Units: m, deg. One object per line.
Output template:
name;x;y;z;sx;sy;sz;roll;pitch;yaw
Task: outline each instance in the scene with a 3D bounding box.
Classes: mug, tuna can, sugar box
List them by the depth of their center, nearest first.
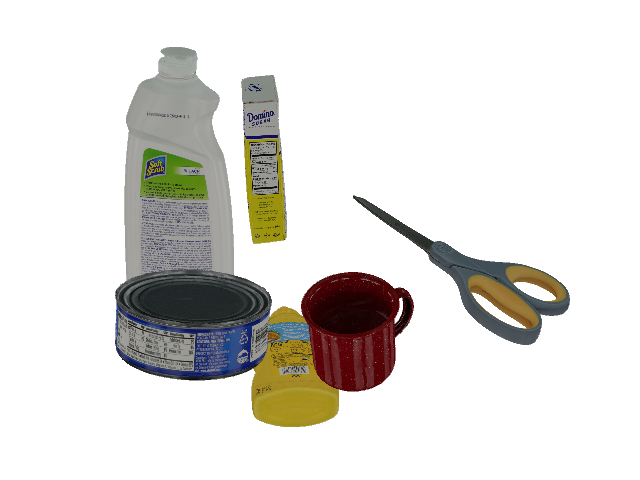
tuna can;-0.070;0.046;0.590;0.086;0.034;0.086;4;17;-2
mug;0.041;0.086;1.034;0.117;0.081;0.093;-26;43;-24
sugar box;-0.067;-0.095;1.246;0.048;0.176;0.093;-6;26;-3

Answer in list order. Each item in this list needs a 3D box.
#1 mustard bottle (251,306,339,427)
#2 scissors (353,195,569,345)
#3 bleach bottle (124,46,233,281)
mustard bottle;-0.036;0.136;1.240;0.096;0.058;0.191;-3;30;-5
scissors;0.116;0.012;0.841;0.096;0.016;0.202;-10;39;-30
bleach bottle;-0.117;-0.040;0.917;0.102;0.251;0.068;1;25;-8
